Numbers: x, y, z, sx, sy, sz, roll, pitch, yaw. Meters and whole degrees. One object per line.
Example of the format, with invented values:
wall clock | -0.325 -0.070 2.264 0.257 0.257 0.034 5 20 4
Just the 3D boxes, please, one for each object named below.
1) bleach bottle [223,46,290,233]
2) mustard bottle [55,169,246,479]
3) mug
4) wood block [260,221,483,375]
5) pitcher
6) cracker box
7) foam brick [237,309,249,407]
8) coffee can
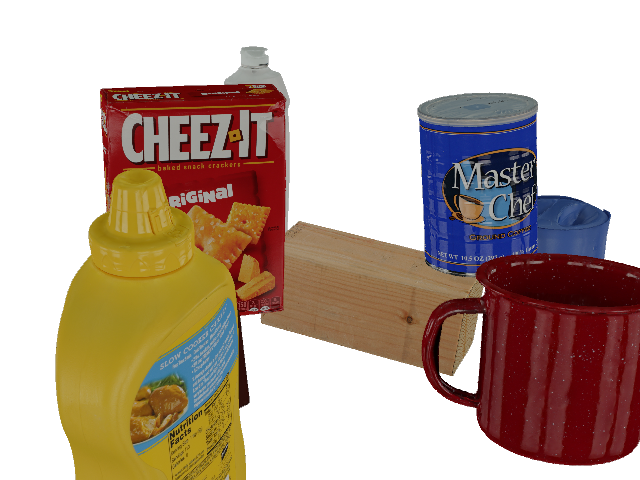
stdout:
bleach bottle | -0.085 -0.093 1.219 0.102 0.251 0.068 -8 22 -26
mustard bottle | -0.070 0.060 0.450 0.058 0.192 0.096 15 32 25
mug | 0.108 0.057 0.524 0.117 0.081 0.093 2 15 -2
wood block | 0.053 0.056 1.088 0.206 0.091 0.090 14 23 17
pitcher | 0.298 0.071 1.412 0.149 0.243 0.145 4 21 12
cracker box | -0.116 -0.033 0.992 0.164 0.214 0.072 -4 20 -15
foam brick | -0.084 0.076 0.703 0.052 0.078 0.051 -24 36 -28
coffee can | 0.140 -0.051 0.939 0.103 0.140 0.103 -4 19 1
